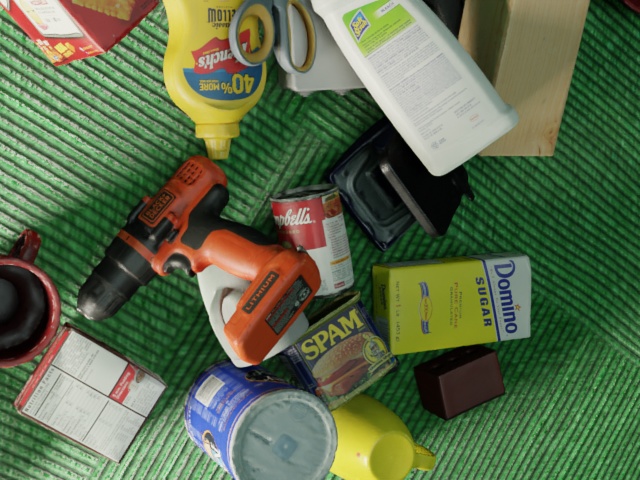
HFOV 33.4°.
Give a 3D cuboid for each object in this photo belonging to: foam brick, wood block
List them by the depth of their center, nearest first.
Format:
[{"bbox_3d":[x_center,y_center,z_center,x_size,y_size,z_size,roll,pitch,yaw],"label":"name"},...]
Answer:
[{"bbox_3d":[0.197,-0.196,1.068,0.090,0.090,0.206,-2,115,-23],"label":"wood block"},{"bbox_3d":[0.148,0.150,1.140,0.078,0.053,0.051,-21,104,-22],"label":"foam brick"}]

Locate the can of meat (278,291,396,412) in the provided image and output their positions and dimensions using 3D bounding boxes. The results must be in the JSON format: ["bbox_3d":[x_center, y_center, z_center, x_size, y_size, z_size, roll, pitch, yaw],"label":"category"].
[{"bbox_3d":[0.015,0.113,1.063,0.102,0.058,0.084,-32,96,-19],"label":"can of meat"}]

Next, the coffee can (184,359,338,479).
[{"bbox_3d":[-0.058,0.175,1.000,0.102,0.140,0.103,-3,97,-24],"label":"coffee can"}]

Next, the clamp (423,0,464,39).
[{"bbox_3d":[0.126,-0.260,1.083,0.164,0.036,0.209,-46,121,2],"label":"clamp"}]

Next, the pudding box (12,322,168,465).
[{"bbox_3d":[-0.210,0.142,0.984,0.113,0.039,0.090,35,82,-22],"label":"pudding box"}]

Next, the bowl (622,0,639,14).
[{"bbox_3d":[0.358,-0.324,1.177,0.161,0.055,0.162,-3,97,-24],"label":"bowl"}]

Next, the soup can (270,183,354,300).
[{"bbox_3d":[-0.007,0.001,1.043,0.068,0.069,0.102,-15,103,-22],"label":"soup can"}]

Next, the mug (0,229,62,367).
[{"bbox_3d":[-0.272,0.045,0.920,0.093,0.082,0.117,23,87,-25],"label":"mug"}]

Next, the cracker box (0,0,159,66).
[{"bbox_3d":[-0.242,-0.245,0.854,0.072,0.164,0.213,-46,112,-16],"label":"cracker box"}]

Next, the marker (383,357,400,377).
[{"bbox_3d":[0.030,0.149,1.104,0.121,0.020,0.020,-23,105,-20],"label":"marker"}]

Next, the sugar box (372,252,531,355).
[{"bbox_3d":[0.142,0.065,1.130,0.176,0.048,0.093,-5,98,-23],"label":"sugar box"}]

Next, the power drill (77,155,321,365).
[{"bbox_3d":[-0.107,0.030,0.945,0.184,0.188,0.057,-52,150,-9],"label":"power drill"}]

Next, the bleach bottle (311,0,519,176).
[{"bbox_3d":[0.074,-0.187,0.989,0.102,0.068,0.251,-35,100,6],"label":"bleach bottle"}]

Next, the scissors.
[{"bbox_3d":[-0.054,-0.244,0.963,0.096,0.016,0.202,-22,104,-30],"label":"scissors"}]

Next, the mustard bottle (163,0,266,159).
[{"bbox_3d":[-0.097,-0.171,0.987,0.096,0.058,0.191,-5,99,-29],"label":"mustard bottle"}]
